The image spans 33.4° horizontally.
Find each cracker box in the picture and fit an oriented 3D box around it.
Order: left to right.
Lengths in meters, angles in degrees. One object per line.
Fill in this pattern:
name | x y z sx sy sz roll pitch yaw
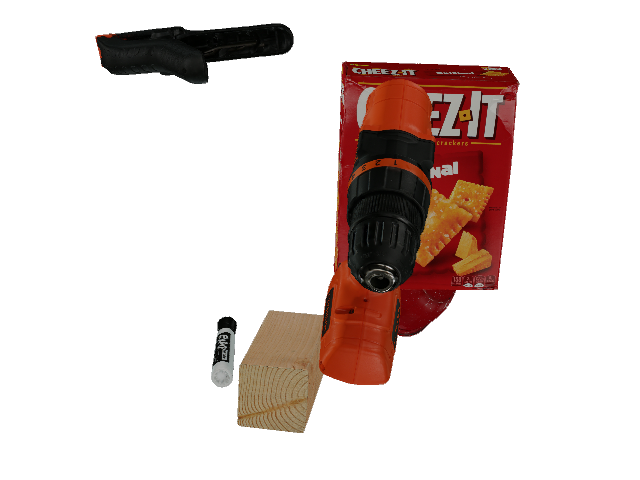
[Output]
cracker box | 0.098 -0.059 1.032 0.164 0.214 0.072 2 21 -2

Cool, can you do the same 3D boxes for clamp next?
clamp | -0.109 -0.156 0.866 0.172 0.039 0.120 16 25 42

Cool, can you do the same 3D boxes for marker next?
marker | -0.088 0.099 0.979 0.020 0.020 0.121 0 19 -3

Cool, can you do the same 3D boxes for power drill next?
power drill | 0.038 0.011 0.718 0.057 0.188 0.184 12 43 1

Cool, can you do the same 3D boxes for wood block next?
wood block | -0.048 0.174 1.456 0.091 0.090 0.206 5 17 6

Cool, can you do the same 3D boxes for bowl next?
bowl | 0.115 0.030 1.241 0.055 0.162 0.161 -9 -6 40
